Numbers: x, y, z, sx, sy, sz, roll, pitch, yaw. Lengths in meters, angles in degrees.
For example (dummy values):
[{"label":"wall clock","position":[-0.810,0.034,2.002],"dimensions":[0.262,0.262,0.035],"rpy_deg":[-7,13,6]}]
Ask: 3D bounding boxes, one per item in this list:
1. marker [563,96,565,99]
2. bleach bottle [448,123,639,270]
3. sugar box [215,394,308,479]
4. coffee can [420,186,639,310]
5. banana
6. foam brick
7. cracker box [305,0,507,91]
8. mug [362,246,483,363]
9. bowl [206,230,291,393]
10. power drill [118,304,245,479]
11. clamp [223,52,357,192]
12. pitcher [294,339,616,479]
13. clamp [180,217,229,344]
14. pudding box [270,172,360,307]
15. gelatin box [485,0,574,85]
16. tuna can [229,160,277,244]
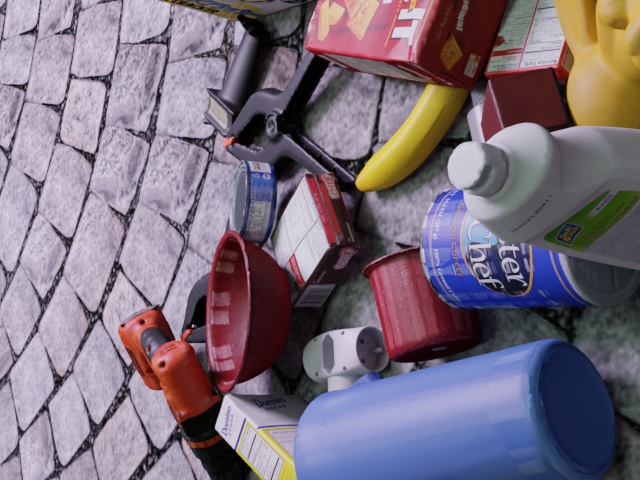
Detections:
[{"label":"marker","position":[0.186,-0.116,0.870],"dimensions":[0.020,0.020,0.121],"rpy_deg":[-59,44,25]},{"label":"bleach bottle","position":[0.183,-0.033,0.676],"dimensions":[0.103,0.250,0.068],"rpy_deg":[-53,47,30]},{"label":"sugar box","position":[-0.015,0.205,1.000],"dimensions":[0.176,0.093,0.048],"rpy_deg":[32,109,49]},{"label":"coffee can","position":[0.161,0.001,0.813],"dimensions":[0.141,0.102,0.103],"rpy_deg":[-6,78,50]},{"label":"banana","position":[0.094,-0.114,0.973],"dimensions":[0.198,0.037,0.070],"rpy_deg":[-61,26,22]},{"label":"foam brick","position":[0.158,-0.089,0.826],"dimensions":[0.078,0.053,0.051],"rpy_deg":[81,176,-69]},{"label":"cracker box","position":[0.080,-0.229,0.944],"dimensions":[0.214,0.072,0.164],"rpy_deg":[26,97,61]},{"label":"mug","position":[0.088,0.059,0.914],"dimensions":[0.117,0.093,0.081],"rpy_deg":[115,145,-69]},{"label":"bowl","position":[-0.068,0.072,1.062],"dimensions":[0.162,0.055,0.162],"rpy_deg":[-176,90,-70]},{"label":"power drill","position":[-0.150,0.163,1.162],"dimensions":[0.188,0.057,0.184],"rpy_deg":[34,147,57]},{"label":"clamp","position":[-0.033,-0.111,1.123],"dimensions":[0.210,0.036,0.164],"rpy_deg":[-21,74,50]},{"label":"pitcher","position":[0.102,0.167,0.835],"dimensions":[0.243,0.144,0.149],"rpy_deg":[-25,88,43]},{"label":"clamp","position":[-0.097,0.062,1.170],"dimensions":[0.172,0.039,0.120],"rpy_deg":[-61,43,26]},{"label":"pudding box","position":[-0.007,0.001,1.050],"dimensions":[0.114,0.039,0.090],"rpy_deg":[-56,42,48]},{"label":"gelatin box","position":[0.180,-0.166,0.860],"dimensions":[0.073,0.030,0.089],"rpy_deg":[2,69,47]},{"label":"tuna can","position":[-0.070,-0.039,1.108],"dimensions":[0.086,0.033,0.086],"rpy_deg":[-175,90,-75]}]
